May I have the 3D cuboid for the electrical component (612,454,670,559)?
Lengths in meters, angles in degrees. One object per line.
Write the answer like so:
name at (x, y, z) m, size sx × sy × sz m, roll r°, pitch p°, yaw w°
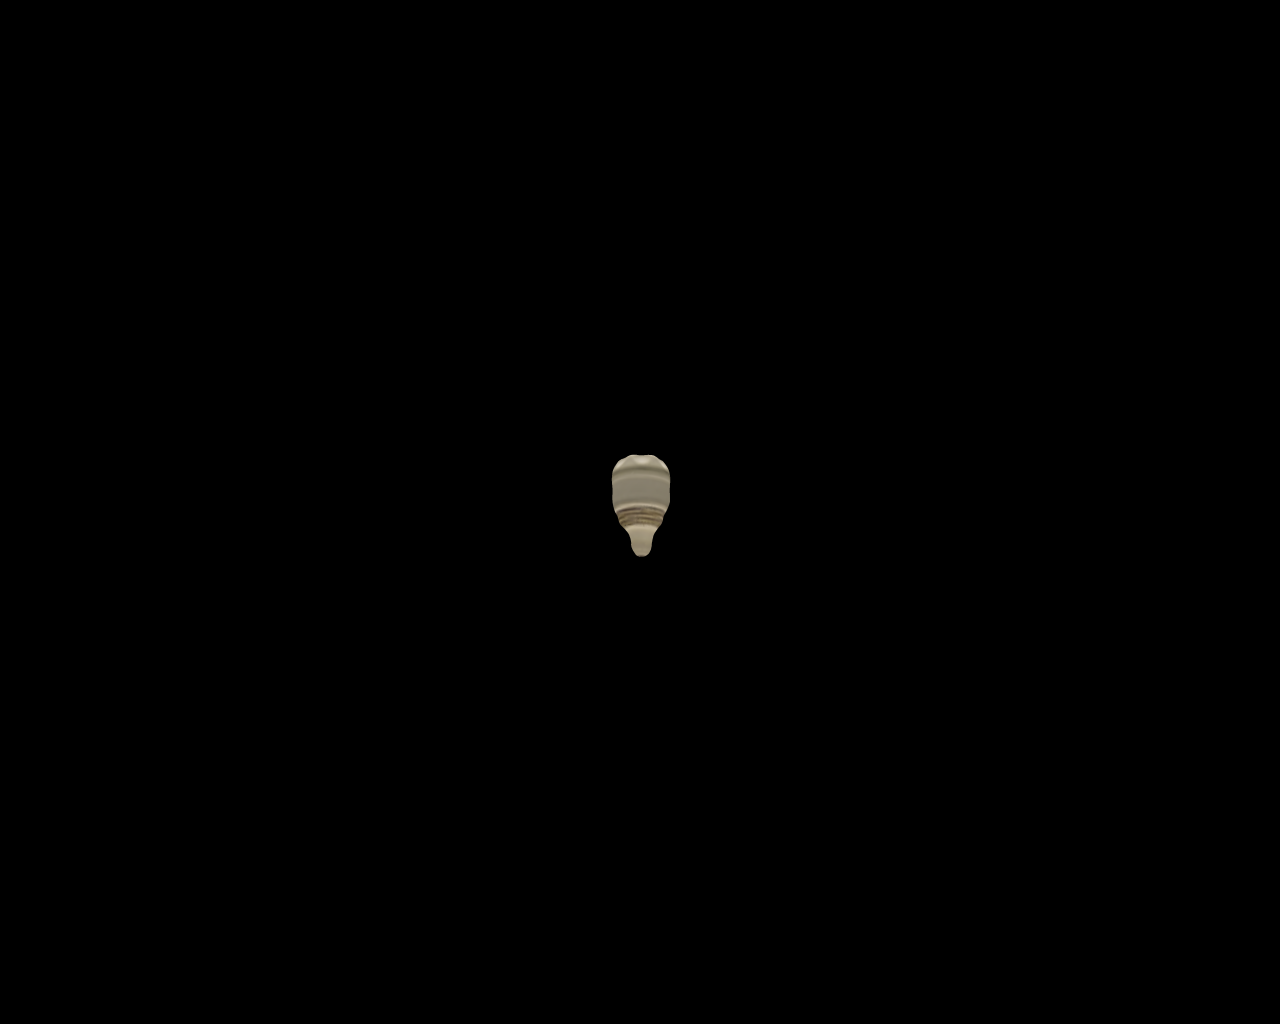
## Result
electrical component at (0.001, -0.003, 0.650) m, size 0.035 × 0.061 × 0.035 m, roll 0°, pitch -15°, yaw 0°
